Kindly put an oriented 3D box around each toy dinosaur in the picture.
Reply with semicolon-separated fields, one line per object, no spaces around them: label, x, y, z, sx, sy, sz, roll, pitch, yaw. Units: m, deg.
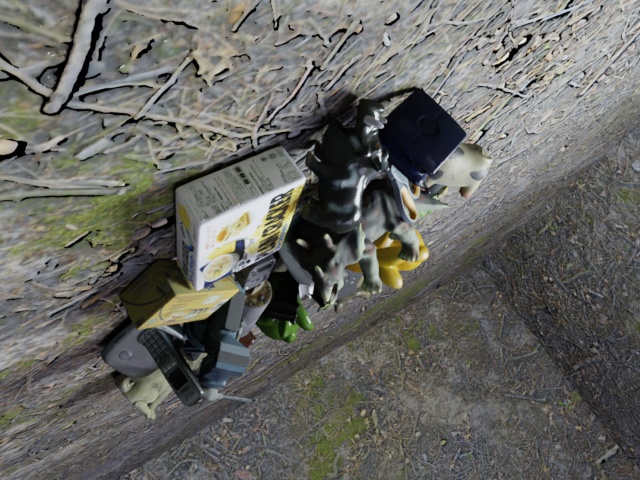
toy dinosaur;0.074;0.109;1.448;0.198;0.105;0.471;-23;156;-21
toy dinosaur;0.088;-0.032;0.929;0.405;0.131;0.191;-42;130;-34

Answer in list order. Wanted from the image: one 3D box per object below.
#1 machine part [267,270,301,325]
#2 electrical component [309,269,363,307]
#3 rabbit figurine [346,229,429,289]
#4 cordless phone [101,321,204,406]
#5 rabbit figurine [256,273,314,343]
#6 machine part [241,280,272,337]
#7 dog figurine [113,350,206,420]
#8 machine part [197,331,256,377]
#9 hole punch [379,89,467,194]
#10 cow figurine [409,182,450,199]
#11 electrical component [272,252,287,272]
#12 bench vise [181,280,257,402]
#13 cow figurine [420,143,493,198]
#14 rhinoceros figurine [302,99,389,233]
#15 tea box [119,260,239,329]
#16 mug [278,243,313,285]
machine part;-0.068;0.102;1.131;0.039;0.084;0.138;27;76;-63
electrical component;0.042;0.070;1.170;0.115;0.058;0.134;-24;142;-37
rabbit figurine;0.121;0.034;1.087;0.173;0.163;0.121;-5;119;-25
cordless phone;-0.287;0.226;0.953;0.146;0.184;0.088;-40;167;20
rabbit figurine;-0.091;0.151;1.214;0.121;0.159;0.170;-15;141;-25
machine part;-0.161;0.144;1.142;0.079;0.079;0.243;-22;161;-34
dog figurine;-0.345;0.285;1.195;0.190;0.121;0.172;-43;170;-19
machine part;-0.242;0.289;1.361;0.179;0.056;0.179;-39;180;0
hole punch;0.144;-0.151;0.795;0.092;0.142;0.116;-43;-178;34
cow figurine;0.188;-0.101;1.072;0.167;0.098;0.068;-41;164;12
electrical component;-0.087;0.031;1.031;0.102;0.045;0.078;-6;120;-62
bench vise;-0.212;0.191;1.024;0.129;0.223;0.241;9;166;-38
cow figurine;0.216;-0.147;0.943;0.195;0.085;0.127;9;142;-24
rhinoceros figurine;0.037;-0.100;0.742;0.073;0.112;0.190;-49;154;-71
tea box;-0.224;0.086;0.876;0.098;0.068;0.169;-39;162;17
mug;-0.033;0.009;0.980;0.081;0.110;0.107;-18;129;23
